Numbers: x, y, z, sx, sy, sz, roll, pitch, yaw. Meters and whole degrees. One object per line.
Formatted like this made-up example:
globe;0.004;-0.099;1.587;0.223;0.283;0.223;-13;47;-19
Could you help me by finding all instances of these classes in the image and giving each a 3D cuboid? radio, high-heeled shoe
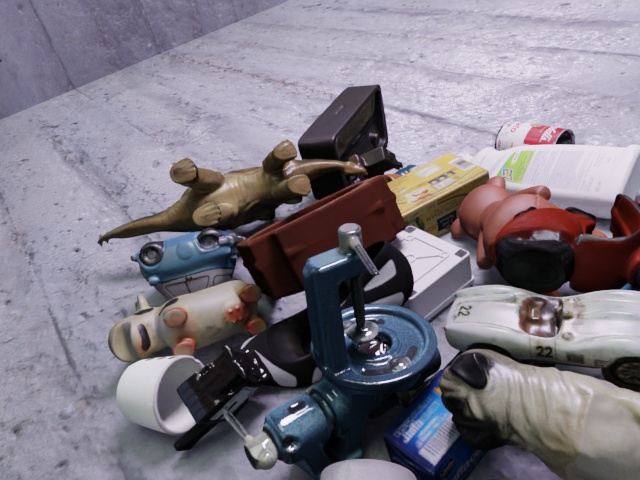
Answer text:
radio;0.051;-0.176;0.970;0.073;0.130;0.229;5;39;29
high-heeled shoe;-0.013;0.084;0.611;0.249;0.145;0.086;-13;33;3

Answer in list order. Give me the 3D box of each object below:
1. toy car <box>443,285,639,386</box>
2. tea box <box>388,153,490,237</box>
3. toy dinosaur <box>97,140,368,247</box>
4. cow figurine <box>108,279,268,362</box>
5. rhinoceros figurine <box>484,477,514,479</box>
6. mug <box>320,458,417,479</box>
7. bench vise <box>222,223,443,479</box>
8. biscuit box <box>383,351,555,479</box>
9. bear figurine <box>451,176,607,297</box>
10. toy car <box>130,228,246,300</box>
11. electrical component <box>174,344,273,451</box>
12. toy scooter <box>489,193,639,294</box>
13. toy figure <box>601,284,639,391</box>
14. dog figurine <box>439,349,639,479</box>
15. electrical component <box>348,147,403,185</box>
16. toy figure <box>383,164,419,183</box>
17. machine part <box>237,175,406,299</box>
toy car;0.213;0.078;0.477;0.202;0.056;0.073;-1;37;31
tea box;0.160;-0.057;0.806;0.170;0.068;0.098;-27;34;-12
toy dinosaur;-0.157;-0.058;0.853;0.472;0.105;0.198;-11;-8;2
cow figurine;-0.176;0.104;0.700;0.195;0.085;0.127;-17;10;-16
rhinoceros figurine;0.124;0.257;0.364;0.112;0.073;0.190;-16;33;1
mug;0.026;0.241;0.427;0.110;0.080;0.107;-5;43;8
bench vise;0.018;0.102;0.496;0.224;0.240;0.129;-17;29;-18
biscuit box;0.149;0.152;0.516;0.203;0.062;0.059;-37;39;-26
bear figurine;0.245;-0.008;0.683;0.120;0.132;0.196;-51;1;8
toy car;-0.183;0.043;0.786;0.162;0.103;0.109;-12;-4;12
electrical component;-0.115;0.171;0.585;0.119;0.074;0.048;-44;65;7
toy scooter;0.267;-0.002;0.533;0.184;0.075;0.135;7;40;20
toy figure;0.326;0.080;0.527;0.089;0.082;0.180;-13;37;36
dog figurine;0.211;0.143;0.433;0.191;0.172;0.121;27;93;43
electrical component;0.090;-0.117;0.905;0.078;0.102;0.045;-16;74;25
toy figure;0.100;-0.077;0.872;0.154;0.057;0.064;-25;34;-17
machine part;-0.001;-0.002;0.717;0.201;0.087;0.201;-27;6;-14
